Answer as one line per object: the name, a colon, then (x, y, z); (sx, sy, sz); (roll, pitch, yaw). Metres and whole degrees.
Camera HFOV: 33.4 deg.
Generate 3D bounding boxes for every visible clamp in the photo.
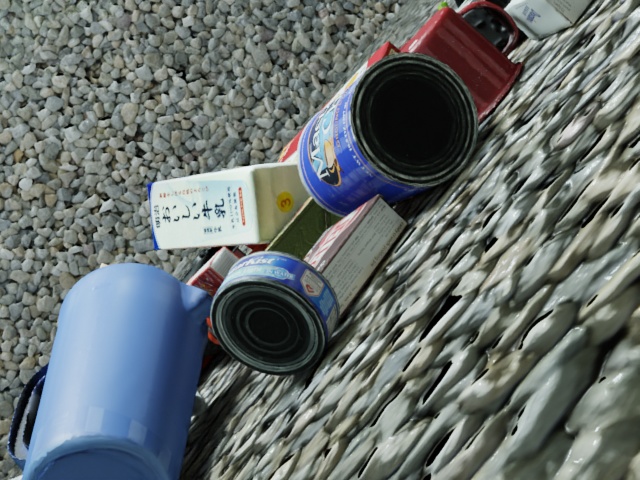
clamp: (-0.123, 0.021, 1.252); (0.172, 0.039, 0.120); (-37, 10, 50)

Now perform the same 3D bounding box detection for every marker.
marker: (-0.124, 0.152, 1.030); (0.020, 0.020, 0.121); (-50, 8, -8)

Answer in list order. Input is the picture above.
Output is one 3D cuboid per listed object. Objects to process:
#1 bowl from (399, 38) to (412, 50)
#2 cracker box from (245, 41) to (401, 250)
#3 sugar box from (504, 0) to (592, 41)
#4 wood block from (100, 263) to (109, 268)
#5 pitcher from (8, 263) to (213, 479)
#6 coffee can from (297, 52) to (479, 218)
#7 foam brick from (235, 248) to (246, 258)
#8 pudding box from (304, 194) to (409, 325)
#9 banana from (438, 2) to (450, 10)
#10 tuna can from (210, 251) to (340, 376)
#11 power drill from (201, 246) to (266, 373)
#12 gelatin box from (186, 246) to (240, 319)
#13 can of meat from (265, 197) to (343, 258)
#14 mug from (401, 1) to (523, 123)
bowl: (0.081, -0.171, 1.313); (0.162, 0.055, 0.162); (-49, 7, 8)
cracker box: (0.018, -0.084, 1.131); (0.214, 0.072, 0.164); (-41, 20, 45)
sugar box: (0.229, -0.248, 0.873); (0.176, 0.048, 0.093); (-49, 8, -4)
wood block: (-0.231, 0.143, 1.158); (0.090, 0.091, 0.206); (95, -165, -74)
pitcher: (-0.170, 0.135, 0.849); (0.243, 0.145, 0.149); (-95, 23, -64)
coffee can: (0.049, -0.078, 0.846); (0.102, 0.103, 0.140); (-52, 8, -18)
foam brick: (-0.107, 0.045, 1.344); (0.053, 0.051, 0.078); (-51, 7, -10)
pudding box: (0.008, 0.026, 0.813); (0.113, 0.039, 0.090); (-54, 10, -32)
banana: (0.104, -0.159, 1.064); (0.037, 0.069, 0.197); (-42, 10, 50)
tuna can: (-0.032, 0.052, 0.737); (0.086, 0.086, 0.033); (-44, 11, 36)
power drill: (-0.094, 0.074, 1.116); (0.184, 0.057, 0.188); (-56, 7, -31)
gelatin box: (-0.071, 0.055, 0.934); (0.030, 0.089, 0.073); (-54, 8, -34)
can of meat: (-0.006, 0.001, 0.963); (0.102, 0.057, 0.084); (-49, 5, -5)
mug: (0.116, -0.149, 0.893); (0.117, 0.081, 0.093); (-49, 7, 0)
